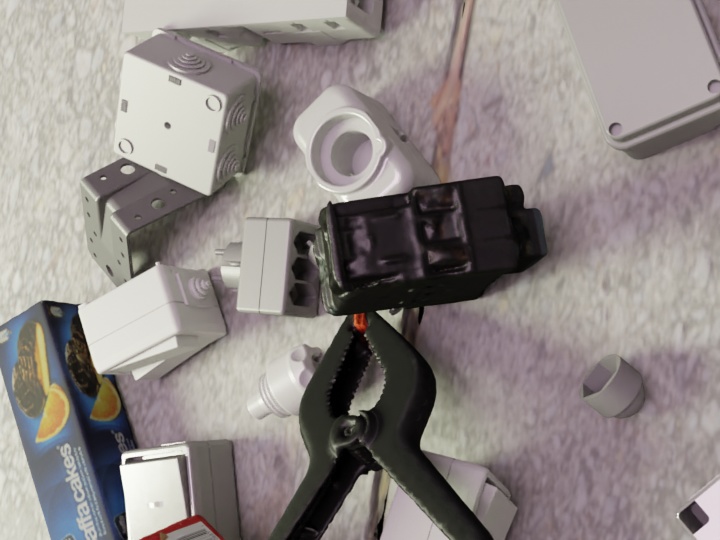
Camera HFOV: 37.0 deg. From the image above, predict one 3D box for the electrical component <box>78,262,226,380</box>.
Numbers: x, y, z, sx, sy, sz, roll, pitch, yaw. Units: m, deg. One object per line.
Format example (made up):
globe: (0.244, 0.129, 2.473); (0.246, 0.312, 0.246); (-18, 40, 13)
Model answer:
electrical component: (-0.144, 0.038, 0.781); (0.096, 0.062, 0.061); (-27, 73, 22)

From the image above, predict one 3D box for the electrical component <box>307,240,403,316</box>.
electrical component: (0.000, 0.000, 0.723); (0.078, 0.040, 0.040); (46, 105, 23)

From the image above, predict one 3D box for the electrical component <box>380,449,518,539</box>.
electrical component: (0.051, 0.166, 0.653); (0.061, 0.061, 0.096); (10, 69, 27)

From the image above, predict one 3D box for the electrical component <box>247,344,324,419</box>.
electrical component: (-0.050, 0.081, 0.739); (0.062, 0.043, 0.043); (-33, 71, 22)

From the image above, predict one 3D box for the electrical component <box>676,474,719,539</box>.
electrical component: (0.247, 0.137, 0.573); (0.108, 0.056, 0.108); (-45, 67, 16)

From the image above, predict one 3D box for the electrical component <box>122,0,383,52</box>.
electrical component: (-0.074, -0.218, 0.773); (0.186, 0.060, 0.105); (3, 86, 27)

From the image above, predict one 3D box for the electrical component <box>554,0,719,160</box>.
electrical component: (0.171, -0.132, 0.640); (0.078, 0.057, 0.113); (-23, 75, 24)

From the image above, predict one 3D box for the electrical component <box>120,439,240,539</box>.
electrical component: (-0.127, 0.170, 0.759); (0.062, 0.061, 0.096); (-11, 79, 25)

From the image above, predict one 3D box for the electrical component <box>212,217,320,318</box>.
electrical component: (-0.072, -0.002, 0.756); (0.077, 0.047, 0.065); (3, 86, 27)

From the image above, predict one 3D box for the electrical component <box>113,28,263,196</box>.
electrical component: (-0.125, -0.111, 0.763); (0.100, 0.048, 0.099); (25, 126, 12)

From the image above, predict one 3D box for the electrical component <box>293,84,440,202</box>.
electrical component: (0.002, -0.075, 0.719); (0.054, 0.059, 0.095); (-42, 68, 17)
